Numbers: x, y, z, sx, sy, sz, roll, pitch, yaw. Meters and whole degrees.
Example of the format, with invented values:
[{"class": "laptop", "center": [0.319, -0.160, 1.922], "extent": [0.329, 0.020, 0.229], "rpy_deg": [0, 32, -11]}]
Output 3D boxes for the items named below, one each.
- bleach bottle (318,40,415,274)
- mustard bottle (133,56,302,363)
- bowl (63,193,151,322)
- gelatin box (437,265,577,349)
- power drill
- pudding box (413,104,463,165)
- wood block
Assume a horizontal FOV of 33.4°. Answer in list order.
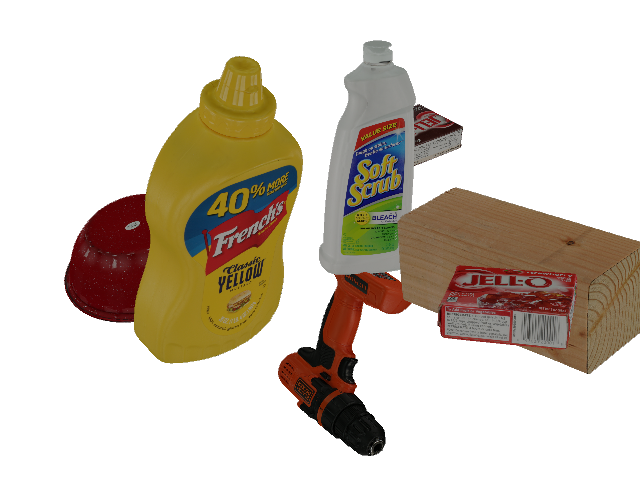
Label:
[{"class": "bleach bottle", "center": [0.050, -0.089, 1.154], "extent": [0.102, 0.251, 0.068], "rpy_deg": [-3, 25, -7]}, {"class": "mustard bottle", "center": [-0.056, -0.019, 0.612], "extent": [0.096, 0.192, 0.058], "rpy_deg": [-22, 50, -34]}, {"class": "bowl", "center": [-0.174, 0.004, 1.025], "extent": [0.162, 0.055, 0.162], "rpy_deg": [-6, 40, 5]}, {"class": "gelatin box", "center": [0.133, 0.045, 0.753], "extent": [0.089, 0.030, 0.073], "rpy_deg": [4, 21, 16]}, {"class": "power drill", "center": [0.037, 0.126, 1.201], "extent": [0.057, 0.188, 0.185], "rpy_deg": [13, 15, -42]}, {"class": "pudding box", "center": [0.125, -0.143, 1.468], "extent": [0.113, 0.039, 0.090], "rpy_deg": [-25, 39, -29]}, {"class": "wood block", "center": [0.177, 0.029, 0.959], "extent": [0.090, 0.090, 0.206], "rpy_deg": [-28, 34, -36]}]
